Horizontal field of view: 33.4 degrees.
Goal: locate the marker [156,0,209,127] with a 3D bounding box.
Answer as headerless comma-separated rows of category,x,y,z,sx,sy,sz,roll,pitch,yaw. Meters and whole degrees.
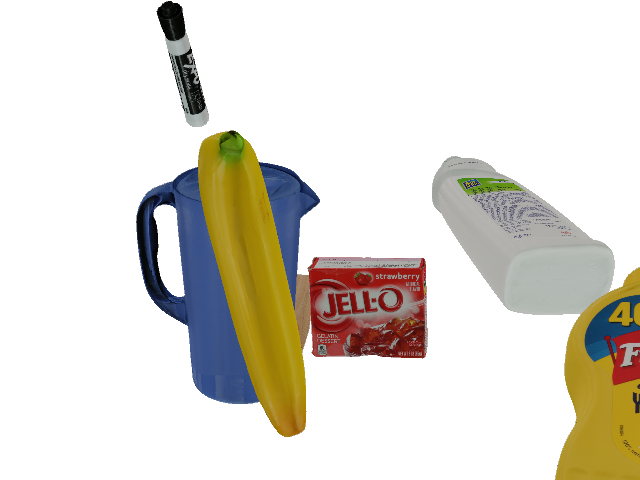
marker,-0.105,-0.134,0.818,0.020,0.020,0.121,0,-37,7

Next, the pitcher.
pitcher,-0.096,0.045,1.128,0.149,0.243,0.144,21,30,40

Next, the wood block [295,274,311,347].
wood block,-0.067,0.118,1.434,0.091,0.090,0.206,6,19,4

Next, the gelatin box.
gelatin box,0.037,0.051,0.817,0.089,0.073,0.030,0,17,10

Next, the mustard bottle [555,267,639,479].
mustard bottle,0.172,0.075,0.541,0.096,0.058,0.191,6,41,12

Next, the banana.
banana,-0.039,0.017,0.592,0.037,0.198,0.069,-10,31,4

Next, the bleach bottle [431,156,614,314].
bleach bottle,0.172,-0.020,0.998,0.102,0.068,0.251,-1,26,-13
